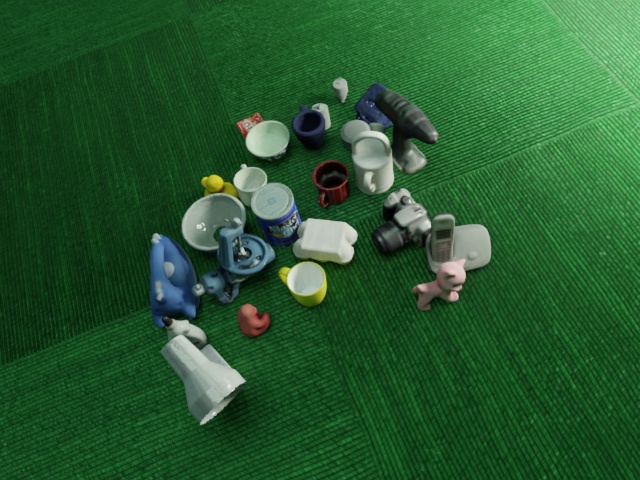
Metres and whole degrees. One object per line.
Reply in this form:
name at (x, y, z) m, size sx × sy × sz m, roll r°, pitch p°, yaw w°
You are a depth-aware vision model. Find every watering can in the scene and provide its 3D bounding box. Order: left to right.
watering can at (0.128, -0.212, 1.423) m, size 0.101 × 0.194 × 0.172 m, roll -14°, pitch 60°, yaw 2°

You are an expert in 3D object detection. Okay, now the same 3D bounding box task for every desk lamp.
desk lamp at (-0.240, 0.289, 1.190) m, size 0.118 × 0.214 × 0.202 m, roll -42°, pitch 63°, yaw -14°

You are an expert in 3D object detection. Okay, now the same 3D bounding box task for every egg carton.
egg carton at (0.013, 0.005, 1.392) m, size 0.150 × 0.069 × 0.107 m, roll 6°, pitch 62°, yaw 12°

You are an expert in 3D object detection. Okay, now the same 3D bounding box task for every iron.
iron at (-0.374, 0.071, 1.376) m, size 0.118 × 0.142 × 0.258 m, roll -17°, pitch 60°, yaw -1°

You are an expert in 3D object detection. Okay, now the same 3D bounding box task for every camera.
camera at (0.184, -0.039, 1.371) m, size 0.137 × 0.101 × 0.143 m, roll -30°, pitch 60°, yaw -8°

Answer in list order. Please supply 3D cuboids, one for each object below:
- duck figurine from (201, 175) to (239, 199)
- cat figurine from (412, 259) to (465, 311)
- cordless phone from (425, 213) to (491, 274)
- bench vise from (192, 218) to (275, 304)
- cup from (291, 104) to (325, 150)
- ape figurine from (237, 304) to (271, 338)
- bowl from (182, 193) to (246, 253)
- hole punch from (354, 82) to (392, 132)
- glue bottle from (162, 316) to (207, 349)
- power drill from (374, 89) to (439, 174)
duck figurine at (-0.265, -0.134, 1.506) m, size 0.104 × 0.086 × 0.077 m, roll 20°, pitch 66°, yaw 19°
cat figurine at (0.269, 0.094, 1.272) m, size 0.128 × 0.118 × 0.067 m, roll -20°, pitch 60°, yaw -2°
cordless phone at (0.310, -0.004, 1.282) m, size 0.147 × 0.185 × 0.094 m, roll -12°, pitch 60°, yaw 2°
bench vise at (-0.202, 0.052, 1.313) m, size 0.121 × 0.220 × 0.208 m, roll 26°, pitch 68°, yaw 22°
cup at (-0.030, -0.301, 1.556) m, size 0.091 × 0.095 × 0.117 m, roll -19°, pitch 60°, yaw -1°
ape figurine at (-0.158, 0.177, 1.310) m, size 0.077 × 0.092 × 0.076 m, roll 28°, pitch 69°, yaw 22°
bowl at (-0.260, -0.031, 1.453) m, size 0.167 × 0.075 × 0.167 m, roll -4°, pitch 60°, yaw 7°
hole punch at (0.155, -0.357, 1.560) m, size 0.101 × 0.091 × 0.108 m, roll -37°, pitch 62°, yaw -12°
glue bottle at (-0.311, 0.206, 1.271) m, size 0.078 × 0.173 × 0.037 m, roll -20°, pitch 59°, yaw -2°
power drill at (0.219, -0.264, 1.429) m, size 0.076 × 0.209 × 0.229 m, roll -31°, pitch 61°, yaw -9°
